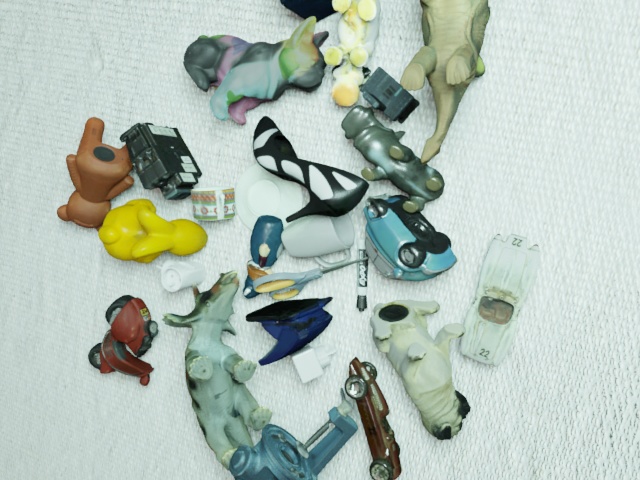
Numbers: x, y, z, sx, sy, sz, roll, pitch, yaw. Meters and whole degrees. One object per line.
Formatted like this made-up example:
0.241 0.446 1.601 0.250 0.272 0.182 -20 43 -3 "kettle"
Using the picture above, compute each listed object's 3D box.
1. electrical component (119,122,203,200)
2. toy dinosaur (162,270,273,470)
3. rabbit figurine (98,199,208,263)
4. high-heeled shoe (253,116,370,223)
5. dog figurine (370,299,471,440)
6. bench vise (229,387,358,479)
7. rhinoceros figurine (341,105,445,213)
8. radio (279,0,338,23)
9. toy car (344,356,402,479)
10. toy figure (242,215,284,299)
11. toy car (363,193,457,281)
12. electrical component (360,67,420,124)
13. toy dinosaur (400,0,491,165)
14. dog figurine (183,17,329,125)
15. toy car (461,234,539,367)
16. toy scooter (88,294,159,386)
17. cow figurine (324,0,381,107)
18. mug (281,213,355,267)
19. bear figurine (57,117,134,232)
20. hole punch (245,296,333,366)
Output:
-0.273 -0.135 0.948 0.058 0.115 0.134 -31 82 22 "electrical component"
-0.180 0.259 0.949 0.192 0.131 0.404 26 125 59 "toy dinosaur"
-0.291 -0.016 0.961 0.173 0.162 0.121 8 85 1 "rabbit figurine"
-0.019 -0.134 0.849 0.145 0.086 0.249 -28 62 18 "high-heeled shoe"
0.151 0.203 0.848 0.121 0.172 0.190 -17 119 -13 "dog figurine"
-0.019 0.363 0.884 0.223 0.129 0.240 41 95 -19 "bench vise"
0.112 -0.128 0.813 0.190 0.112 0.073 41 126 -2 "rhinoceros figurine"
0.049 -0.417 0.796 0.230 0.131 0.073 -19 88 21 "radio"
0.090 0.288 0.870 0.053 0.089 0.202 -16 88 21 "toy car"
-0.099 0.035 0.925 0.058 0.064 0.154 21 112 21 "toy figure"
0.121 0.008 0.828 0.162 0.109 0.103 49 126 19 "toy car"
0.100 -0.217 0.804 0.075 0.119 0.047 46 108 13 "electrical component"
0.179 -0.335 0.721 0.105 0.198 0.470 10 98 20 "toy dinosaur"
-0.094 -0.297 0.876 0.219 0.108 0.191 -34 80 15 "dog figurine"
0.267 0.089 0.804 0.074 0.056 0.201 18 101 17 "toy car"
-0.363 0.203 1.033 0.135 0.075 0.183 35 109 14 "toy scooter"
0.053 -0.297 0.837 0.068 0.098 0.167 16 119 13 "cow figurine"
-0.002 -0.003 0.889 0.107 0.081 0.109 -16 118 26 "mug"
-0.416 -0.110 1.017 0.120 0.132 0.195 20 138 -16 "bear figurine"
-0.045 0.148 0.887 0.116 0.142 0.092 -13 89 34 "hole punch"
